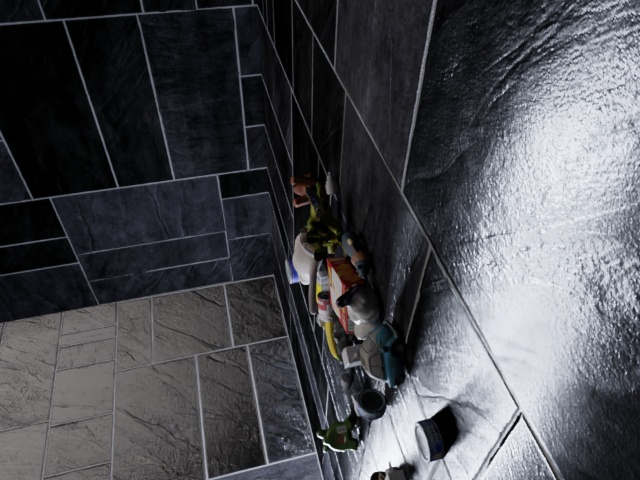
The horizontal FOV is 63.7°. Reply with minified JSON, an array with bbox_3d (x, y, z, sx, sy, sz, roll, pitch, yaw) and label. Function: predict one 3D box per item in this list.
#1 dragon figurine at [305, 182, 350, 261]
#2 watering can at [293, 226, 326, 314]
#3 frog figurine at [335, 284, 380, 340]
[{"bbox_3d":[0.005,-0.080,1.597,0.248,0.122,0.401,-104,-3,-47],"label":"dragon figurine"},{"bbox_3d":[-0.036,0.092,1.975,0.356,0.104,0.219,-110,29,-44],"label":"watering can"},{"bbox_3d":[0.126,0.203,1.413,0.159,0.124,0.136,45,159,-4],"label":"frog figurine"}]
